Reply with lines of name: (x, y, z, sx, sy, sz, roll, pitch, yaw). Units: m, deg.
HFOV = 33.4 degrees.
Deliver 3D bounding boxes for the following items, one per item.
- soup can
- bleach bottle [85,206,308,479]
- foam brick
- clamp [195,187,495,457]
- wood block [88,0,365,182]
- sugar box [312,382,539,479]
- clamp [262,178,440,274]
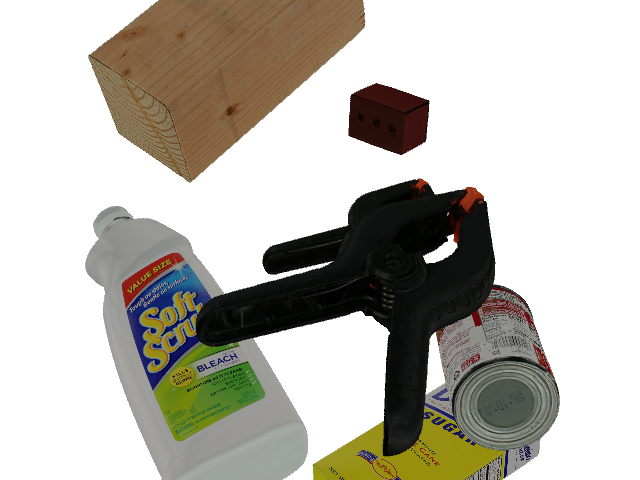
soup can: (0.114, 0.080, 0.695, 0.068, 0.068, 0.102, 0, 24, 0)
bleach bottle: (-0.108, 0.068, 0.743, 0.102, 0.068, 0.251, -24, 51, -18)
foam brick: (0.077, -0.138, 1.208, 0.078, 0.053, 0.051, 23, 36, 32)
clamp: (0.039, 0.031, 0.518, 0.171, 0.039, 0.120, -33, 58, -31)
wood block: (-0.066, -0.156, 0.839, 0.090, 0.205, 0.091, 34, -24, 26)
sugar box: (0.090, 0.182, 0.891, 0.176, 0.048, 0.093, -29, 43, -27)
clamp: (0.068, 0.003, 0.972, 0.165, 0.036, 0.209, 22, 35, 22)
